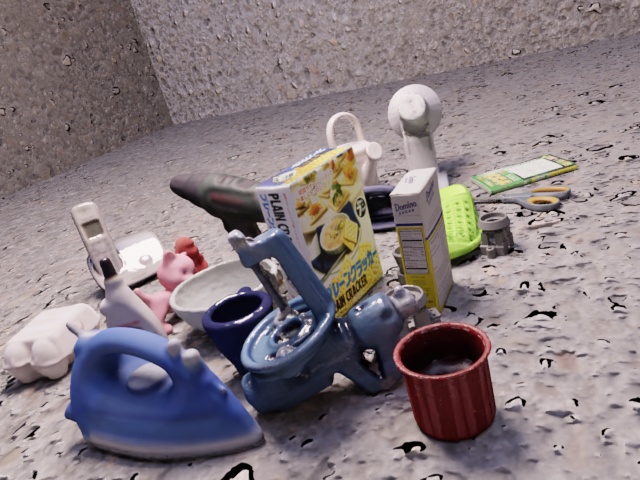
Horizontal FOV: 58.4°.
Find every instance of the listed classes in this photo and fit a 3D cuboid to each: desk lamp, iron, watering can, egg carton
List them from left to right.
[{"bbox_3d":[-0.419,0.160,0.906,0.107,0.069,0.150,-11,21,12],"label":"egg carton"},{"bbox_3d":[-0.187,0.157,0.650,0.257,0.142,0.119,-3,24,30],"label":"iron"},{"bbox_3d":[0.074,-0.185,1.258,0.172,0.194,0.101,0,26,36],"label":"watering can"},{"bbox_3d":[0.210,-0.217,1.214,0.117,0.214,0.203,-11,22,13],"label":"desk lamp"}]

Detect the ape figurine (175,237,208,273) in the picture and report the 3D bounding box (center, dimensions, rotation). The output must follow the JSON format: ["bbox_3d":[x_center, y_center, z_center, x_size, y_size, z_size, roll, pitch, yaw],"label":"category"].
[{"bbox_3d":[-0.241,0.038,1.059,0.076,0.092,0.078,-5,23,25],"label":"ape figurine"}]

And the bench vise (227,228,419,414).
[{"bbox_3d":[-0.007,0.071,0.631,0.208,0.220,0.121,-22,22,-17],"label":"bench vise"}]

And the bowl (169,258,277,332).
[{"bbox_3d":[-0.135,0.093,0.868,0.167,0.075,0.167,-13,21,6],"label":"bowl"}]

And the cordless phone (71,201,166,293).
[{"bbox_3d":[-0.396,0.001,1.130,0.148,0.185,0.093,-27,24,-28],"label":"cordless phone"}]

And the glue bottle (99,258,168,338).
[{"bbox_3d":[-0.271,0.103,0.801,0.078,0.173,0.037,-19,21,-9],"label":"glue bottle"}]

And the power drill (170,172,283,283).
[{"bbox_3d":[-0.144,-0.017,0.965,0.228,0.209,0.076,0,26,35],"label":"power drill"}]

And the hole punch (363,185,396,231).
[{"bbox_3d":[0.111,-0.073,1.093,0.108,0.091,0.101,-6,23,24],"label":"hole punch"}]

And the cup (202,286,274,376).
[{"bbox_3d":[-0.094,0.120,0.743,0.091,0.095,0.117,-14,21,5],"label":"cup"}]

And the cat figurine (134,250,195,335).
[{"bbox_3d":[-0.246,0.075,0.933,0.067,0.118,0.128,4,28,41],"label":"cat figurine"}]
